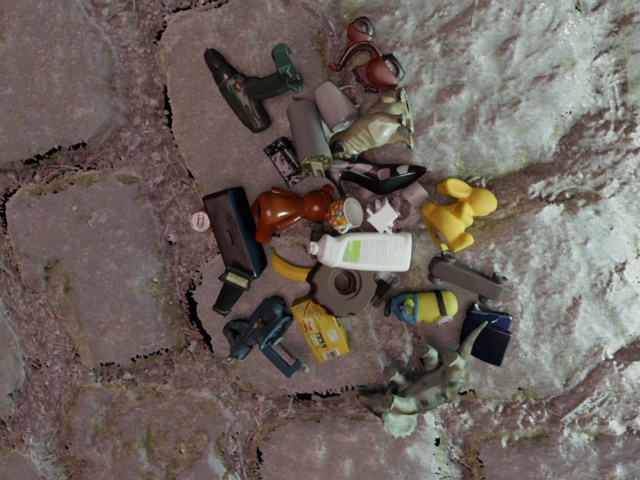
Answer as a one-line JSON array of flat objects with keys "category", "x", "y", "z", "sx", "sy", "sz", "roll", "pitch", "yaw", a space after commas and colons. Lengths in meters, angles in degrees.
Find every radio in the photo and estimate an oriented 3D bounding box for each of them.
[{"category": "radio", "x": -0.207, "y": -0.016, "z": 1.339, "sx": 0.073, "sy": 0.131, "sz": 0.229, "roll": -14, "pitch": 100, "yaw": 11}]

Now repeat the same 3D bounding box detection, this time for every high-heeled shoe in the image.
[{"category": "high-heeled shoe", "x": 0.123, "y": -0.184, "z": 1.309, "sx": 0.249, "sy": 0.086, "sz": 0.145, "roll": -14, "pitch": 69, "yaw": -7}]

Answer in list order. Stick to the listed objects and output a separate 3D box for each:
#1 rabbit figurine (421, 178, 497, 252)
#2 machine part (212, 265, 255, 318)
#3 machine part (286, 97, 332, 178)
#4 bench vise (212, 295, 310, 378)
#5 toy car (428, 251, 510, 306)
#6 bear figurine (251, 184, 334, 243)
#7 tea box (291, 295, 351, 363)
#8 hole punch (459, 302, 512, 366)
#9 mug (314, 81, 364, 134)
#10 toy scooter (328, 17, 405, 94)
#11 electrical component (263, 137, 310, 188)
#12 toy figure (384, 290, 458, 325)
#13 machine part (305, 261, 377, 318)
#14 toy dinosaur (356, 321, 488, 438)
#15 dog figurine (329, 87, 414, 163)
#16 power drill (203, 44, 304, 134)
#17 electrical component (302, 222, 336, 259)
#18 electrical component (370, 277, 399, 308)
[{"category": "rabbit figurine", "x": 0.334, "y": -0.072, "z": 1.283, "sx": 0.173, "sy": 0.122, "sz": 0.162, "roll": -31, "pitch": 87, "yaw": -1}, {"category": "machine part", "x": -0.215, "y": 0.124, "z": 1.292, "sx": 0.084, "sy": 0.039, "sz": 0.138, "roll": 19, "pitch": 118, "yaw": -16}, {"category": "machine part", "x": -0.025, "y": -0.241, "z": 1.252, "sx": 0.079, "sy": 0.079, "sz": 0.243, "roll": -21, "pitch": 60, "yaw": 11}, {"category": "bench vise", "x": -0.133, "y": 0.273, "z": 1.388, "sx": 0.241, "sy": 0.128, "sz": 0.223, "roll": 41, "pitch": 85, "yaw": 16}, {"category": "toy car", "x": 0.366, "y": 0.094, "z": 1.329, "sx": 0.202, "sy": 0.053, "sz": 0.089, "roll": 21, "pitch": 119, "yaw": 2}, {"category": "bear figurine", "x": -0.062, "y": -0.072, "z": 1.332, "sx": 0.196, "sy": 0.132, "sz": 0.120, "roll": -4, "pitch": 65, "yaw": -21}, {"category": "tea box", "x": 0.003, "y": 0.221, "z": 1.395, "sx": 0.098, "sy": 0.068, "sz": 0.169, "roll": -21, "pitch": 97, "yaw": 10}, {"category": "hole punch", "x": 0.409, "y": 0.238, "z": 1.326, "sx": 0.116, "sy": 0.092, "sz": 0.142, "roll": 10, "pitch": 123, "yaw": 7}, {"category": "mug", "x": 0.041, "y": -0.326, "z": 1.269, "sx": 0.109, "sy": 0.081, "sz": 0.107, "roll": -36, "pitch": 86, "yaw": 14}, {"category": "toy scooter", "x": 0.101, "y": -0.407, "z": 1.246, "sx": 0.135, "sy": 0.075, "sz": 0.184, "roll": -36, "pitch": 92, "yaw": 13}, {"category": "electrical component", "x": -0.077, "y": -0.187, "z": 1.285, "sx": 0.058, "sy": 0.134, "sz": 0.115, "roll": -35, "pitch": 94, "yaw": 12}, {"category": "toy figure", "x": 0.253, "y": 0.166, "z": 1.346, "sx": 0.180, "sy": 0.082, "sz": 0.089, "roll": 4, "pitch": 106, "yaw": 9}, {"category": "machine part", "x": 0.055, "y": 0.106, "z": 1.332, "sx": 0.179, "sy": 0.056, "sz": 0.179, "roll": 1, "pitch": 88, "yaw": -18}, {"category": "toy dinosaur", "x": 0.275, "y": 0.361, "z": 1.342, "sx": 0.405, "sy": 0.131, "sz": 0.192, "roll": -31, "pitch": 132, "yaw": 13}, {"category": "dog figurine", "x": 0.114, "y": -0.271, "z": 1.255, "sx": 0.191, "sy": 0.172, "sz": 0.121, "roll": -9, "pitch": 130, "yaw": 21}, {"category": "power drill", "x": -0.154, "y": -0.378, "z": 1.256, "sx": 0.207, "sy": 0.086, "sz": 0.231, "roll": -20, "pitch": 105, "yaw": 30}, {"category": "electrical component", "x": -0.002, "y": -0.003, "z": 1.363, "sx": 0.078, "sy": 0.045, "sz": 0.102, "roll": -3, "pitch": 106, "yaw": -21}, {"category": "electrical component", "x": 0.159, "y": 0.126, "z": 1.358, "sx": 0.021, "sy": 0.063, "sz": 0.094, "roll": 38, "pitch": 92, "yaw": -28}]
